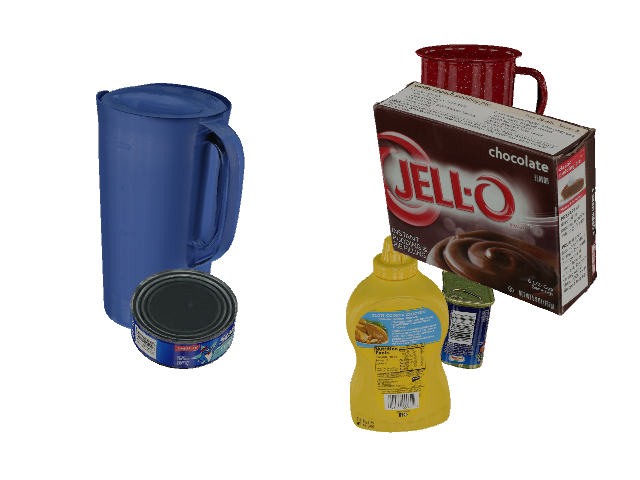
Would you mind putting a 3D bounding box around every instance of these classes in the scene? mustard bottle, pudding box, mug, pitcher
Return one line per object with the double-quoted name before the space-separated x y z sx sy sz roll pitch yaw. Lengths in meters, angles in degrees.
"mustard bottle" 0.072 0.086 1.002 0.096 0.192 0.058 -3 24 1
"pudding box" 0.082 -0.024 0.536 0.114 0.090 0.039 20 45 39
"mug" 0.142 -0.127 0.949 0.117 0.081 0.093 4 18 12
"pitcher" -0.156 -0.030 1.085 0.145 0.243 0.149 3 22 -8

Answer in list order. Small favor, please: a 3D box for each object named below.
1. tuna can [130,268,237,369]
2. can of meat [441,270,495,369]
"tuna can" -0.111 0.063 0.865 0.086 0.034 0.086 5 40 -5
"can of meat" 0.165 0.090 1.235 0.057 0.084 0.102 7 20 2
